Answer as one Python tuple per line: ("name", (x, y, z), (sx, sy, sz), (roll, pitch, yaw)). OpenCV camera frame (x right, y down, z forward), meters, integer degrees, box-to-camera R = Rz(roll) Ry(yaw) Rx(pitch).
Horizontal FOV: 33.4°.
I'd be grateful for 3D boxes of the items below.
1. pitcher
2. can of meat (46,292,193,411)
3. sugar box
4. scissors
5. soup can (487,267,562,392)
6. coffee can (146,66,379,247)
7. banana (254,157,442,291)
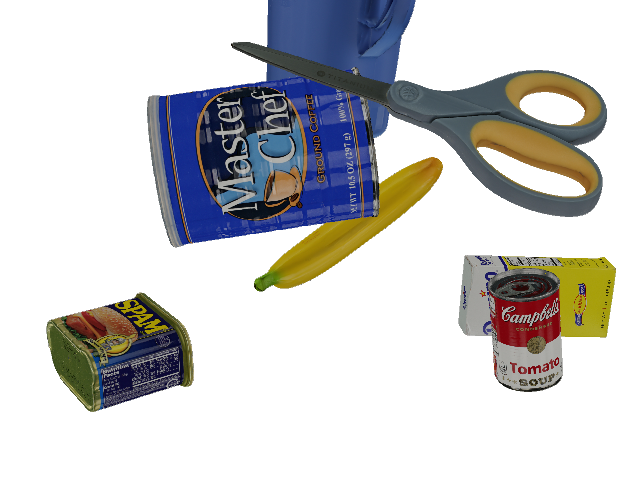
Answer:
("pitcher", (0.020, -0.208, 0.898), (0.145, 0.243, 0.149), (8, 17, 11))
("can of meat", (-0.163, 0.089, 0.858), (0.083, 0.057, 0.102), (-15, 26, -31))
("sugar box", (0.259, 0.068, 1.282), (0.176, 0.093, 0.048), (0, 19, -7))
("scissors", (0.061, -0.080, 0.553), (0.202, 0.096, 0.016), (33, -33, 17))
("soup can", (0.199, 0.087, 1.035), (0.068, 0.102, 0.068), (-7, 22, 3))
("coffee can", (-0.038, -0.056, 0.718), (0.140, 0.103, 0.103), (-9, 0, -2))
("banana", (0.028, -0.009, 0.966), (0.198, 0.037, 0.069), (-36, 6, 2))
